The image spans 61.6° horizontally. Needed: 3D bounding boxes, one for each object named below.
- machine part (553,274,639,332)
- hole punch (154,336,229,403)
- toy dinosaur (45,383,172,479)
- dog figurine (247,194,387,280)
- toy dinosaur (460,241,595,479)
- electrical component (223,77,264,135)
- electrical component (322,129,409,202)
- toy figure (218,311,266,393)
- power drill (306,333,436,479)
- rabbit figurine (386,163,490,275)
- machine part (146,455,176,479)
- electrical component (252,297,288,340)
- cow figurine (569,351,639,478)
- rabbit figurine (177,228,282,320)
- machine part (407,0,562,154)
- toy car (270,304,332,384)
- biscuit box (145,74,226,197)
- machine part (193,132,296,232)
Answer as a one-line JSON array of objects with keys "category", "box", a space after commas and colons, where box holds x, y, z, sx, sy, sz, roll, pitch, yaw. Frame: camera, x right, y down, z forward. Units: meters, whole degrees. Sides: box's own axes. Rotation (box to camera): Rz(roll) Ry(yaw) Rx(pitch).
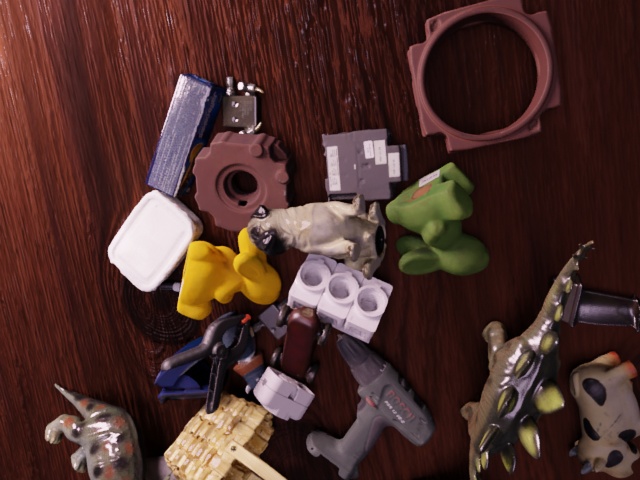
[{"category": "machine part", "box": [0.431, 0.102, 0.841, 0.139, 0.039, 0.084, 12, 97, 11]}, {"category": "hole punch", "box": [-0.231, 0.225, 0.958, 0.116, 0.142, 0.092, -7, 101, -1]}, {"category": "toy dinosaur", "box": [-0.380, 0.394, 0.985, 0.192, 0.131, 0.405, -27, 62, -6]}, {"category": "dog figurine", "box": [-0.002, -0.007, 0.867, 0.191, 0.172, 0.121, 1, 66, 28]}, {"category": "toy dinosaur", "box": [0.302, 0.207, 0.806, 0.105, 0.198, 0.470, 14, 105, 6]}, {"category": "electrical component", "box": [-0.127, -0.217, 0.895, 0.078, 0.045, 0.102, 9, 102, 9]}, {"category": "electrical component", "box": [0.075, -0.119, 0.864, 0.134, 0.058, 0.114, -1, 102, 12]}, {"category": "toy figure", "box": [-0.135, 0.204, 0.969, 0.064, 0.058, 0.154, -24, 99, 20]}, {"category": "power drill", "box": [0.068, 0.298, 0.939, 0.232, 0.086, 0.207, 39, 98, 0]}, {"category": "rabbit figurine", "box": [0.190, -0.004, 0.835, 0.159, 0.121, 0.170, -31, 108, 19]}, {"category": "machine part", "box": [-0.274, 0.451, 1.034, 0.243, 0.079, 0.079, -13, 97, 14]}, {"category": "electrical component", "box": [-0.076, 0.146, 0.963, 0.094, 0.021, 0.063, -39, 91, 15]}, {"category": "cow figurine", "box": [0.449, 0.287, 0.848, 0.127, 0.085, 0.194, -20, 98, 9]}, {"category": "rabbit figurine", "box": [-0.144, 0.054, 0.916, 0.173, 0.122, 0.162, 17, 128, -15]}, {"category": "machine part", "box": [0.239, -0.238, 0.794, 0.202, 0.087, 0.200, -10, 98, 12]}, {"category": "toy car", "box": [-0.034, 0.177, 0.913, 0.089, 0.053, 0.202, 19, 140, 8]}, {"category": "biscuit box", "box": [-0.229, -0.177, 0.916, 0.063, 0.059, 0.202, 26, 105, 7]}, {"category": "machine part", "box": [-0.125, -0.092, 0.888, 0.179, 0.056, 0.179, 4, 119, 7]}]
